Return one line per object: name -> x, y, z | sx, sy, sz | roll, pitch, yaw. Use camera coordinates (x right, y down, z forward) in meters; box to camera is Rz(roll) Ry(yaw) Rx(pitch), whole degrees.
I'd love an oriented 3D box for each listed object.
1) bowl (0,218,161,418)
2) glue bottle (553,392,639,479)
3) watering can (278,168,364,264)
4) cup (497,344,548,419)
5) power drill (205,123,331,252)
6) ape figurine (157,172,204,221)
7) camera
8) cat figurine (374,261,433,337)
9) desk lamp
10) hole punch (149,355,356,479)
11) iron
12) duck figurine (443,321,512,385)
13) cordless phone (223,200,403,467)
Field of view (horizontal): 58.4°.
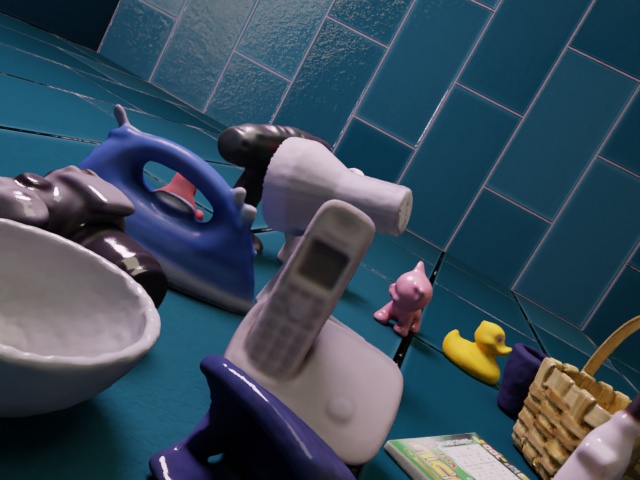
bowl -> -0.186, 0.051, 0.337 | 0.167, 0.074, 0.167 | 28, 10, -5
glue bottle -> 0.222, 0.193, 0.471 | 0.078, 0.173, 0.037 | 17, 15, -49
watering can -> 0.011, -0.034, 0.949 | 0.174, 0.194, 0.100 | 19, 14, -43
cup -> 0.298, 0.213, 0.805 | 0.092, 0.095, 0.117 | 27, 10, -9
power drill -> -0.090, -0.090, 0.909 | 0.075, 0.208, 0.230 | 34, 11, 29
ape figurine -> -0.193, -0.053, 0.779 | 0.077, 0.092, 0.076 | 30, 10, 7
camera -> -0.196, 0.005, 0.460 | 0.136, 0.101, 0.144 | 33, 11, 23
cat figurine -> 0.148, 0.091, 0.926 | 0.067, 0.117, 0.128 | 32, 11, 19
desk lamp -> 0.006, 0.003, 0.704 | 0.202, 0.213, 0.118 | 32, 11, 18
hole punch -> -0.030, 0.126, 0.347 | 0.108, 0.091, 0.101 | 36, 12, 33
iron -> -0.159, -0.036, 0.646 | 0.258, 0.141, 0.119 | 29, 10, 0
duck figurine -> 0.258, 0.171, 0.926 | 0.104, 0.086, 0.078 | 32, 11, 19
cordless phone -> 0.016, 0.073, 0.464 | 0.147, 0.185, 0.094 | 28, 10, -3
